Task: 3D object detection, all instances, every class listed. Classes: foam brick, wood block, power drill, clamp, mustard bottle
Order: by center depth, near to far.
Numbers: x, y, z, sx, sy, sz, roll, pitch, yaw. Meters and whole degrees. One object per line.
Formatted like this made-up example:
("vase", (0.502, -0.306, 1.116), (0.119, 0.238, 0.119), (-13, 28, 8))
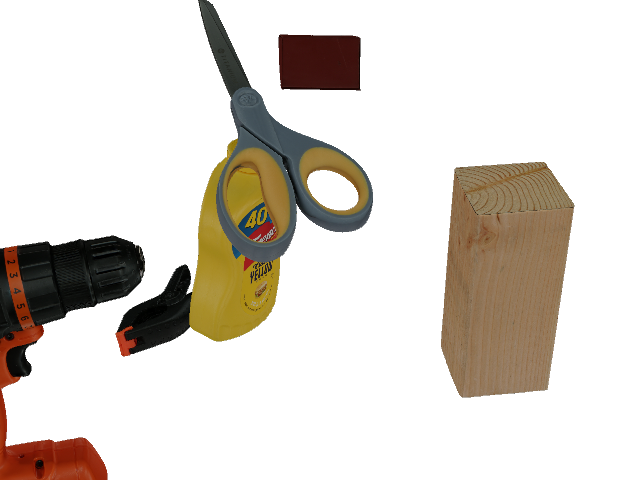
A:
("power drill", (-0.193, 0.091, 0.695), (0.184, 0.188, 0.057), (-11, 26, -8))
("mustard bottle", (-0.066, -0.012, 0.911), (0.058, 0.192, 0.096), (26, 36, 25))
("wood block", (0.172, 0.039, 1.013), (0.090, 0.206, 0.090), (-4, 32, -6))
("foam brick", (-0.001, -0.173, 1.038), (0.078, 0.051, 0.053), (0, 13, -4))
("clamp", (-0.149, 0.073, 1.162), (0.120, 0.039, 0.171), (-6, 25, 33))

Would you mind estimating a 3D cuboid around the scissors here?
("scissors", (-0.023, -0.072, 0.624), (0.096, 0.202, 0.016), (1, -36, -8))
